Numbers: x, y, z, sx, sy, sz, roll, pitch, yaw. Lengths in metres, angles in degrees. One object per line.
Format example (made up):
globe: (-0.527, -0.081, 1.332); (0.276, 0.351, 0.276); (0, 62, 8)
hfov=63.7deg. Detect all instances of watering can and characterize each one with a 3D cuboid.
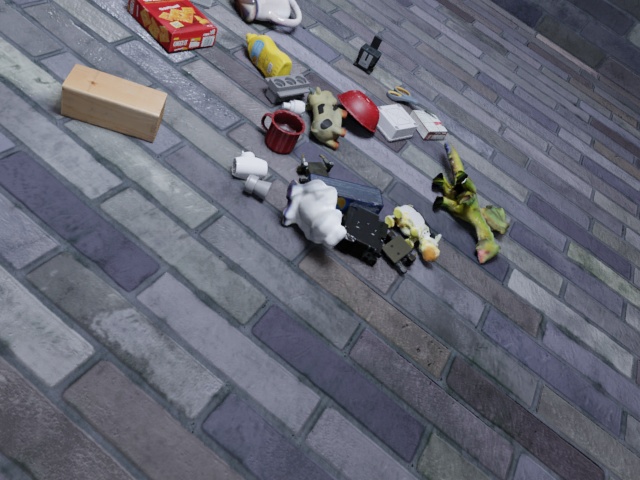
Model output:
watering can: (-0.202, -0.846, 1.774); (0.226, 0.102, 0.353); (-15, 62, -35)

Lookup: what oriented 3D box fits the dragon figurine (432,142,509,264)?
dragon figurine: (0.455, -0.108, 1.504); (0.241, 0.120, 0.420); (34, 44, -22)

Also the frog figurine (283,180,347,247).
frog figurine: (0.004, -0.059, 1.171); (0.161, 0.136, 0.123); (28, 12, 23)
